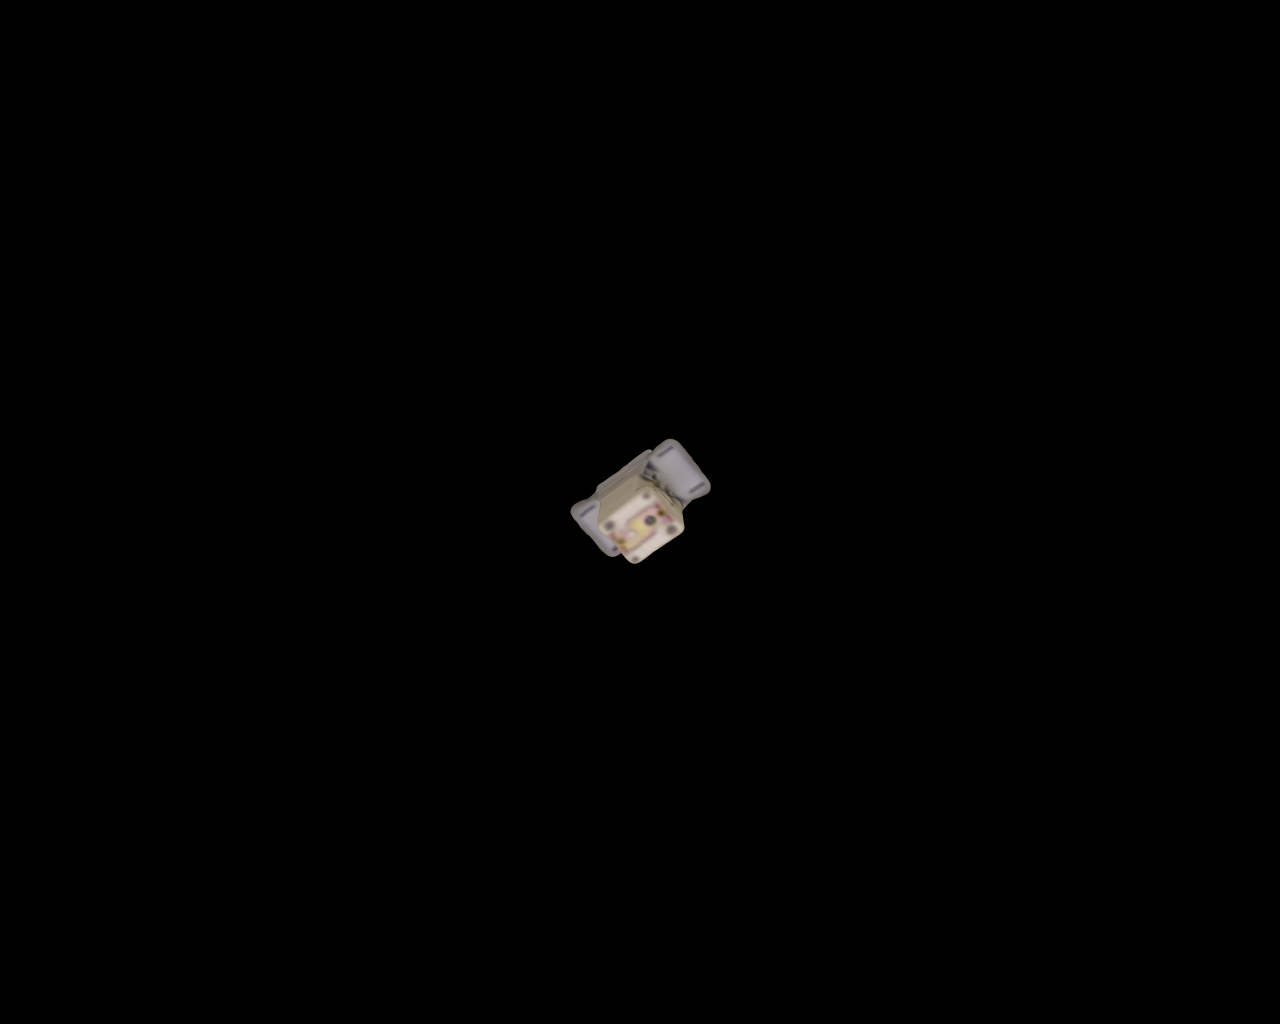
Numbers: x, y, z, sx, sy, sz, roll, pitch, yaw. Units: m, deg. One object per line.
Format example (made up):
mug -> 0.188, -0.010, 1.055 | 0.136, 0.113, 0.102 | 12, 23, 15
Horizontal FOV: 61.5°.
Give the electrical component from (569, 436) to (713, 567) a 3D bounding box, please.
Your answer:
electrical component -> 0.001, -0.003, 0.650 | 0.081, 0.042, 0.064 | -36, 19, 15
